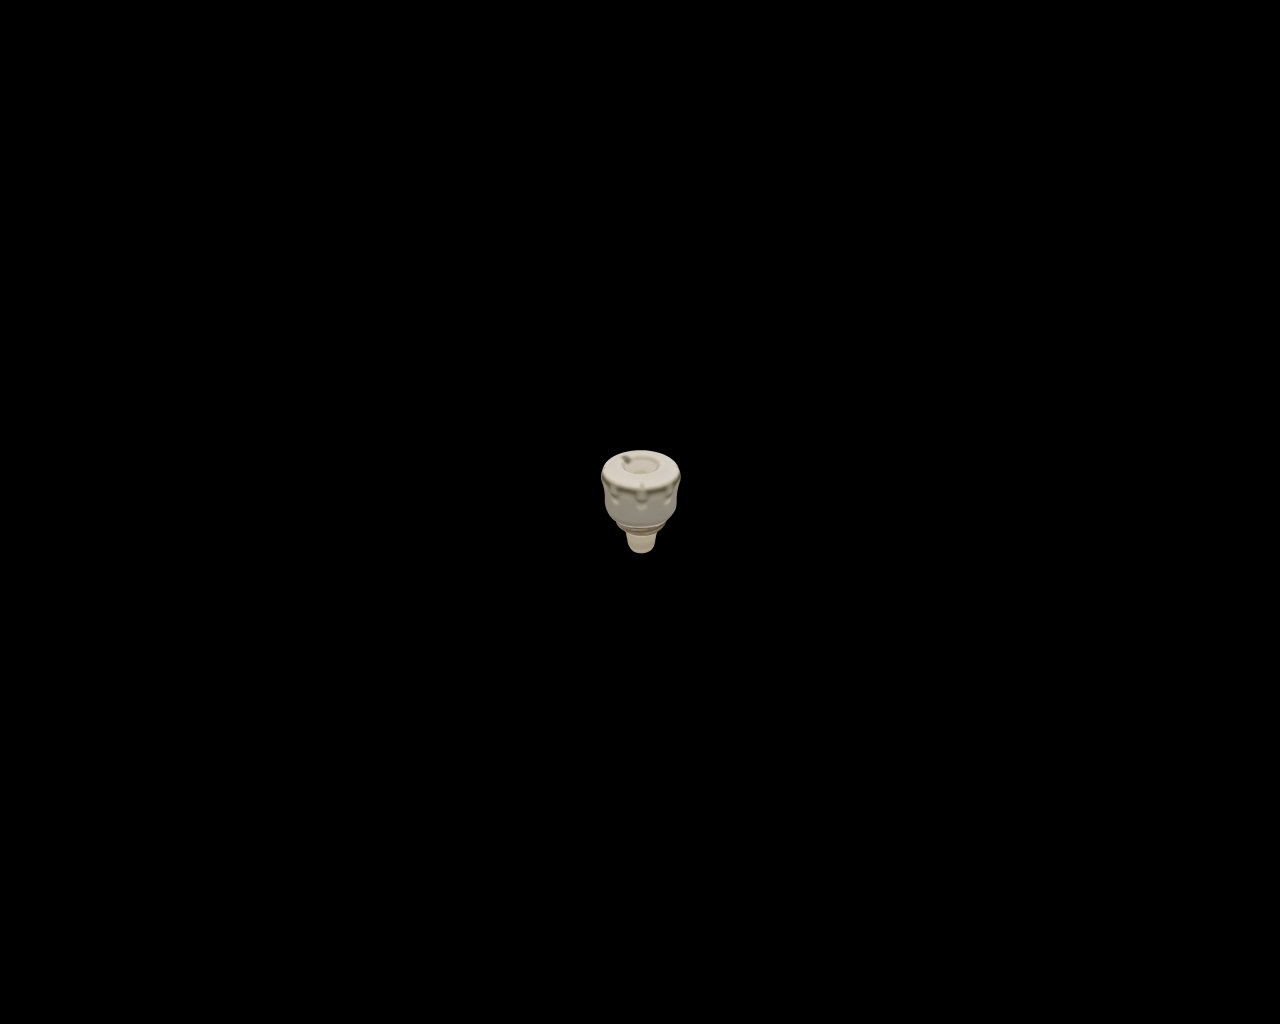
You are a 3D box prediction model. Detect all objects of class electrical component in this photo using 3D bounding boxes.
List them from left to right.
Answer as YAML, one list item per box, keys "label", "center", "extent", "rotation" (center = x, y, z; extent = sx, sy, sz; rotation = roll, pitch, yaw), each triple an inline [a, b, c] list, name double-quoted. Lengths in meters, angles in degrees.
- label: "electrical component"
  center: [0.001, -0.003, 0.650]
  extent: [0.048, 0.062, 0.048]
  rotation: [0, 31, 0]
